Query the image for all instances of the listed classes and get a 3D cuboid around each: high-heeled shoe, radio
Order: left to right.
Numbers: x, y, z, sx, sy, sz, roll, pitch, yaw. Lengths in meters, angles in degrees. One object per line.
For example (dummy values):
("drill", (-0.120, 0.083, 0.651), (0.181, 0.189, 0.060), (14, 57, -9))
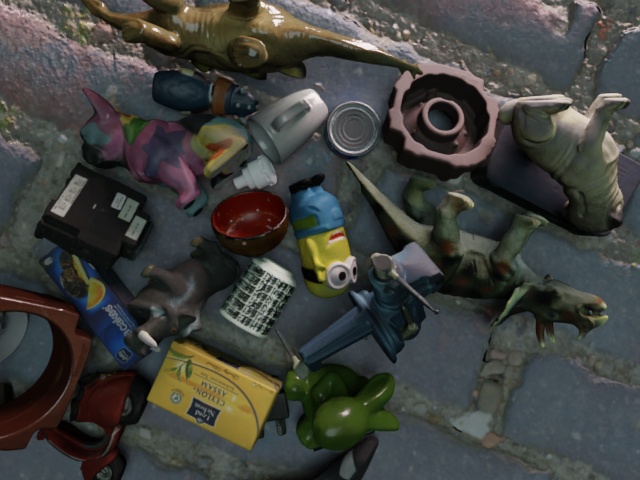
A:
("high-heeled shoe", (-0.033, 0.368, 0.829), (0.145, 0.086, 0.249), (36, 68, 26))
("radio", (0.361, -0.103, 0.832), (0.230, 0.073, 0.131), (26, 90, -3))

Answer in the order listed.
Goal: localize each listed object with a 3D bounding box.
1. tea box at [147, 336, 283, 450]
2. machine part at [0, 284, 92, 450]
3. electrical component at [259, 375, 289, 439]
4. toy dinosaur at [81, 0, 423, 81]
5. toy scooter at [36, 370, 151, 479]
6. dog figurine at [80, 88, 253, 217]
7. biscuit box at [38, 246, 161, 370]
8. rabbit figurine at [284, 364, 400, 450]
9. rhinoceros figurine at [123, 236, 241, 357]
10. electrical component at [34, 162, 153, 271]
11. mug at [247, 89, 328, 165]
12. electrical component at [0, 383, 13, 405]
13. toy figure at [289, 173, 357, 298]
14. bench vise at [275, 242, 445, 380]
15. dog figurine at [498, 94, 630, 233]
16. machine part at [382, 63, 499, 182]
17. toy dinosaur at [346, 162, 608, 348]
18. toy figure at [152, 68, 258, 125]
("tea box", (-0.151, 0.220, 0.788), (0.170, 0.068, 0.098), (23, 89, 5))
("machine part", (-0.426, 0.162, 0.701), (0.201, 0.087, 0.201), (24, 84, -45))
("electrical component", (-0.081, 0.257, 0.830), (0.063, 0.021, 0.094), (-8, 92, -4))
("toy dinosaur", (-0.092, -0.272, 0.724), (0.472, 0.198, 0.105), (13, 99, 5))
("toy scooter", (-0.335, 0.265, 0.787), (0.135, 0.075, 0.183), (20, 95, -3))
("dog figurine", (-0.229, -0.148, 0.769), (0.219, 0.108, 0.191), (43, 89, -1))
("biscuit box", (-0.316, 0.090, 0.788), (0.059, 0.063, 0.202), (-37, 93, -1))
("rabbit figurine", (0.033, 0.250, 0.764), (0.159, 0.170, 0.121), (-7, 93, -4))
("rhinoceros figurine", (-0.200, 0.081, 0.763), (0.112, 0.073, 0.190), (46, 66, 4))
("electrical component", (-0.308, -0.027, 0.755), (0.134, 0.058, 0.115), (30, 53, -16))
("mug", (-0.041, -0.178, 0.786), (0.107, 0.109, 0.081), (-40, 87, -16))
("electrical component", (-0.482, 0.257, 0.791), (0.102, 0.045, 0.078), (-21, 65, -6))
("toy figure", (0.001, -0.003, 0.800), (0.082, 0.089, 0.180), (-18, 90, -20))
("bench vise", (0.062, 0.114, 0.747), (0.241, 0.223, 0.129), (-32, 67, -3))
("dog figurine", (0.337, -0.103, 0.753), (0.173, 0.121, 0.190), (10, 112, 30))
("machine part", (0.179, -0.176, 0.803), (0.179, 0.056, 0.179), (2, 74, -7))
("toy dinosaur", (0.209, 0.025, 0.804), (0.405, 0.131, 0.192), (19, 103, 6))
("toy figure", (-0.167, -0.215, 0.793), (0.154, 0.064, 0.058), (8, 61, -7))
